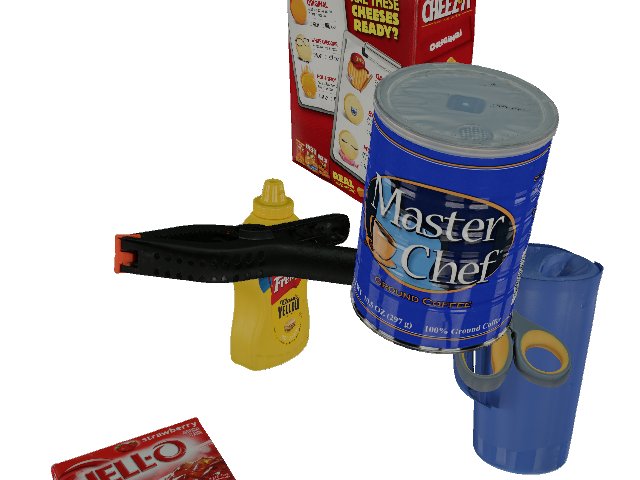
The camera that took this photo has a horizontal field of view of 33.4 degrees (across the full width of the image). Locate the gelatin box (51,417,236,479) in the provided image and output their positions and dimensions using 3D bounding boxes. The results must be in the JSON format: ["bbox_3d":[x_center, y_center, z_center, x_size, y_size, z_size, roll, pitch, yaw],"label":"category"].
[{"bbox_3d":[-0.095,0.138,0.584,0.089,0.030,0.073,-15,28,-20],"label":"gelatin box"}]

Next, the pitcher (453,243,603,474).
[{"bbox_3d":[0.223,0.132,1.181,0.149,0.243,0.145,6,17,11],"label":"pitcher"}]

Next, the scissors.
[{"bbox_3d":[0.162,0.056,0.865,0.096,0.016,0.201,12,36,14],"label":"scissors"}]

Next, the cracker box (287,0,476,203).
[{"bbox_3d":[0.047,-0.137,0.884,0.072,0.214,0.164,-23,39,-31],"label":"cracker box"}]

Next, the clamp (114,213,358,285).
[{"bbox_3d":[-0.041,0.010,0.774,0.209,0.036,0.165,-3,13,-24],"label":"clamp"}]

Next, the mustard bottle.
[{"bbox_3d":[-0.049,0.030,1.085,0.058,0.192,0.096,19,27,36],"label":"mustard bottle"}]

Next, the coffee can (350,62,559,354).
[{"bbox_3d":[0.075,-0.019,0.628,0.103,0.140,0.103,4,34,-3],"label":"coffee can"}]
